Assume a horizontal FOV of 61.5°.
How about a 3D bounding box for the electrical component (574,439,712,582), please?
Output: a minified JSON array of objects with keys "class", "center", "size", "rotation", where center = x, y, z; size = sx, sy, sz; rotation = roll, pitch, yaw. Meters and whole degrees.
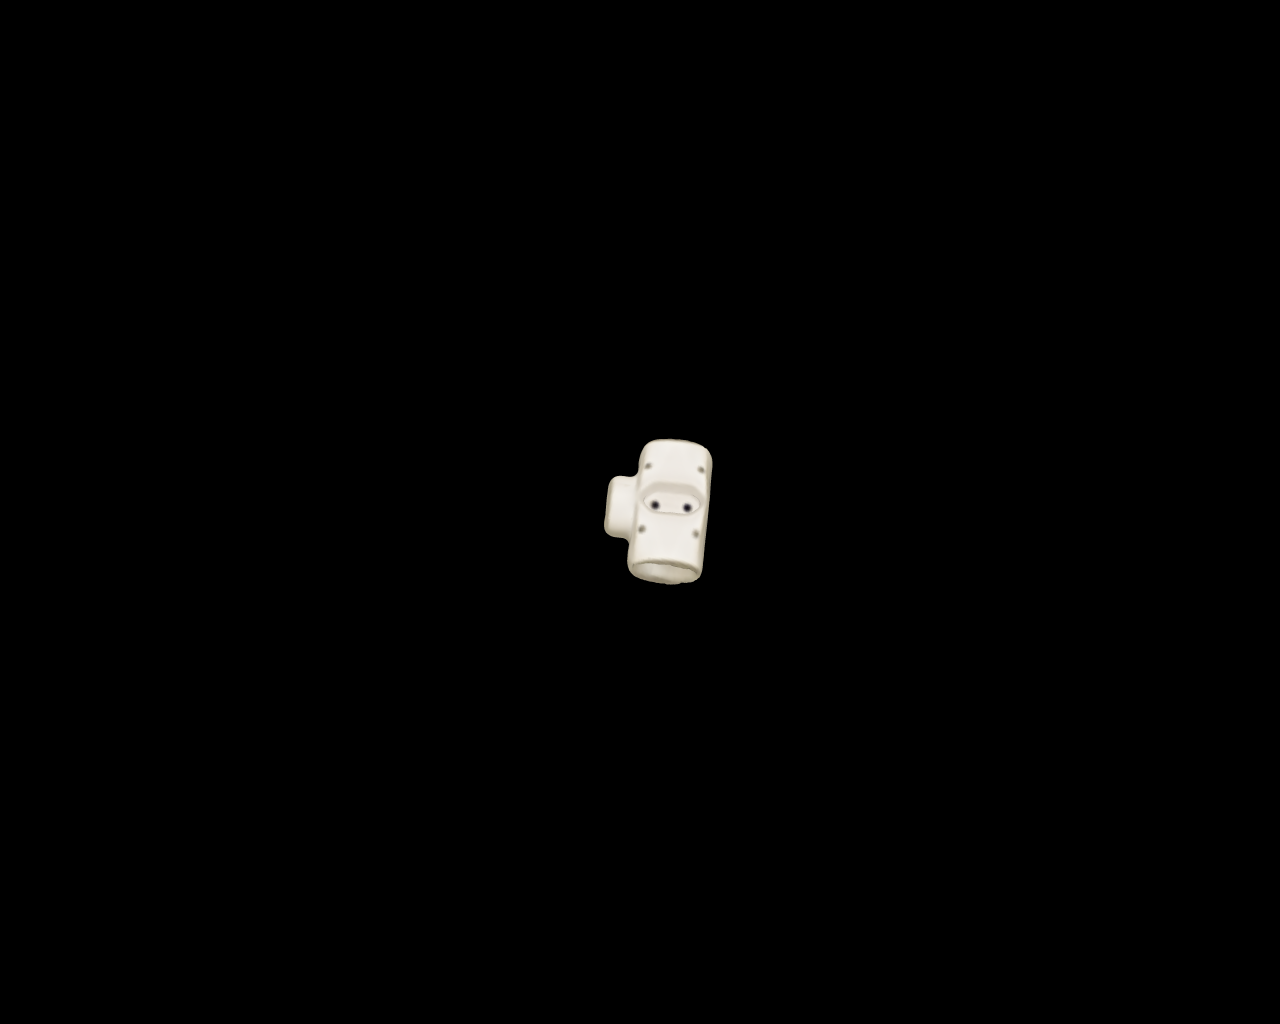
[{"class":"electrical component","center":[0.001,-0.003,0.650],"size":[0.079,0.077,0.043],"rotation":[7,-19,2]}]
